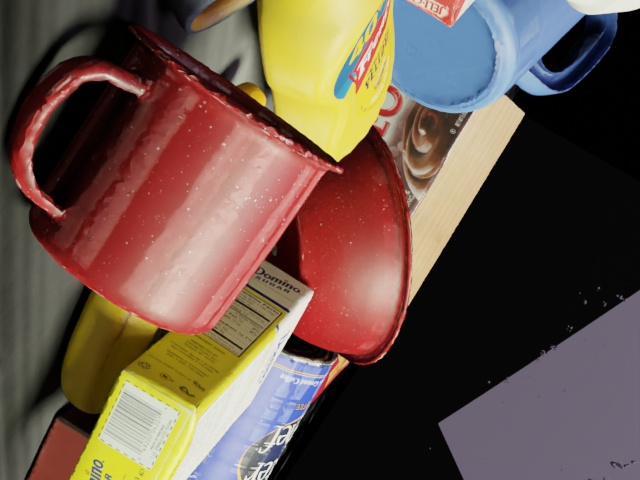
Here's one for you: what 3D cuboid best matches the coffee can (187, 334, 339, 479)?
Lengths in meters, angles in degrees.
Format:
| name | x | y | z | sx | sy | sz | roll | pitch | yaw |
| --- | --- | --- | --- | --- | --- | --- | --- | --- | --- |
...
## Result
| name | x | y | z | sx | sy | sz | roll | pitch | yaw |
| --- | --- | --- | --- | --- | --- | --- | --- | --- | --- |
| coffee can | -0.065 | 0.112 | 0.723 | 0.140 | 0.103 | 0.102 | -61 | 171 | 11 |

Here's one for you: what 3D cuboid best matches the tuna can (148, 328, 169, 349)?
| name | x | y | z | sx | sy | sz | roll | pitch | yaw |
| --- | --- | --- | --- | --- | --- | --- | --- | --- | --- |
| tuna can | -0.076 | 0.032 | 0.610 | 0.086 | 0.034 | 0.086 | -56 | 171 | -14 |

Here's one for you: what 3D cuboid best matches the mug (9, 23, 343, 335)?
| name | x | y | z | sx | sy | sz | roll | pitch | yaw |
| --- | --- | --- | --- | --- | --- | --- | --- | --- | --- |
| mug | -0.059 | -0.023 | 0.382 | 0.117 | 0.093 | 0.081 | 27 | 101 | -50 |

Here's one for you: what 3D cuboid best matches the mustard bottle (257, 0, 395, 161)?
| name | x | y | z | sx | sy | sz | roll | pitch | yaw |
| --- | --- | --- | --- | --- | --- | --- | --- | --- | --- |
| mustard bottle | 0.005 | -0.107 | 0.504 | 0.191 | 0.058 | 0.096 | 77 | 35 | -77 |

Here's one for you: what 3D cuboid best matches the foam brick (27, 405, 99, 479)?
| name | x | y | z | sx | sy | sz | roll | pitch | yaw |
| --- | --- | --- | --- | --- | --- | --- | --- | --- | --- |
| foam brick | -0.119 | 0.118 | 0.608 | 0.053 | 0.051 | 0.078 | -63 | 171 | 18 |

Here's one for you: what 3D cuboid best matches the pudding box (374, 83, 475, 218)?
| name | x | y | z | sx | sy | sz | roll | pitch | yaw |
| --- | --- | --- | --- | --- | --- | --- | --- | --- | --- |
| pudding box | 0.047 | -0.071 | 0.766 | 0.113 | 0.090 | 0.039 | -58 | 173 | -11 |

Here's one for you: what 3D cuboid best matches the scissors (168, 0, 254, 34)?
| name | x | y | z | sx | sy | sz | roll | pitch | yaw |
| --- | --- | --- | --- | --- | --- | --- | --- | --- | --- |
| scissors | 0.014 | -0.134 | 0.352 | 0.202 | 0.016 | 0.096 | -36 | 174 | 27 |

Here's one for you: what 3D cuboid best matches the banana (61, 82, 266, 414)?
| name | x | y | z | sx | sy | sz | roll | pitch | yaw |
| --- | --- | --- | --- | --- | --- | --- | --- | --- | --- |
| banana | -0.083 | 0.014 | 0.515 | 0.198 | 0.037 | 0.069 | -61 | -175 | 18 |

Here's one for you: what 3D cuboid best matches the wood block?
| name | x | y | z | sx | sy | sz | roll | pitch | yaw |
| --- | --- | --- | --- | --- | --- | --- | --- | --- | --- |
| wood block | 0.064 | -0.044 | 0.864 | 0.090 | 0.091 | 0.206 | 24 | 98 | -55 |

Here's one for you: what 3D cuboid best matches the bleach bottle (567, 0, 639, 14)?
| name | x | y | z | sx | sy | sz | roll | pitch | yaw |
| --- | --- | --- | --- | --- | --- | --- | --- | --- | --- |
| bleach bottle | 0.132 | -0.179 | 0.545 | 0.250 | 0.068 | 0.103 | 12 | 131 | -49 |

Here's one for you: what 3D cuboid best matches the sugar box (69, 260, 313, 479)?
| name | x | y | z | sx | sy | sz | roll | pitch | yaw |
| --- | --- | --- | --- | --- | --- | --- | --- | --- | --- |
| sugar box | -0.065 | 0.078 | 0.558 | 0.093 | 0.048 | 0.176 | -61 | 176 | 22 |

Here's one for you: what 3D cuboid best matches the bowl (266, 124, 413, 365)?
| name | x | y | z | sx | sy | sz | roll | pitch | yaw |
| --- | --- | --- | --- | --- | --- | --- | --- | --- | --- |
| bowl | -0.004 | 0.001 | 0.669 | 0.055 | 0.162 | 0.162 | -4 | 141 | -24 |

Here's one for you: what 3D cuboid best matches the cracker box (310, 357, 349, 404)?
| name | x | y | z | sx | sy | sz | roll | pitch | yaw |
| --- | --- | --- | --- | --- | --- | --- | --- | --- | --- |
| cracker box | 0.003 | 0.102 | 1.176 | 0.164 | 0.072 | 0.213 | -63 | 170 | 22 |

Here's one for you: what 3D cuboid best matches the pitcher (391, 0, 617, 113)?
| name | x | y | z | sx | sy | sz | roll | pitch | yaw |
| --- | --- | --- | --- | --- | --- | --- | --- | --- | --- |
| pitcher | 0.139 | -0.182 | 0.748 | 0.242 | 0.149 | 0.145 | -47 | 167 | -39 |

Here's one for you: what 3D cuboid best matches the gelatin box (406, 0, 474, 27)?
| name | x | y | z | sx | sy | sz | roll | pitch | yaw |
| --- | --- | --- | --- | --- | --- | --- | --- | --- | --- |
| gelatin box | 0.063 | -0.163 | 0.591 | 0.089 | 0.073 | 0.030 | -52 | 170 | -42 |
